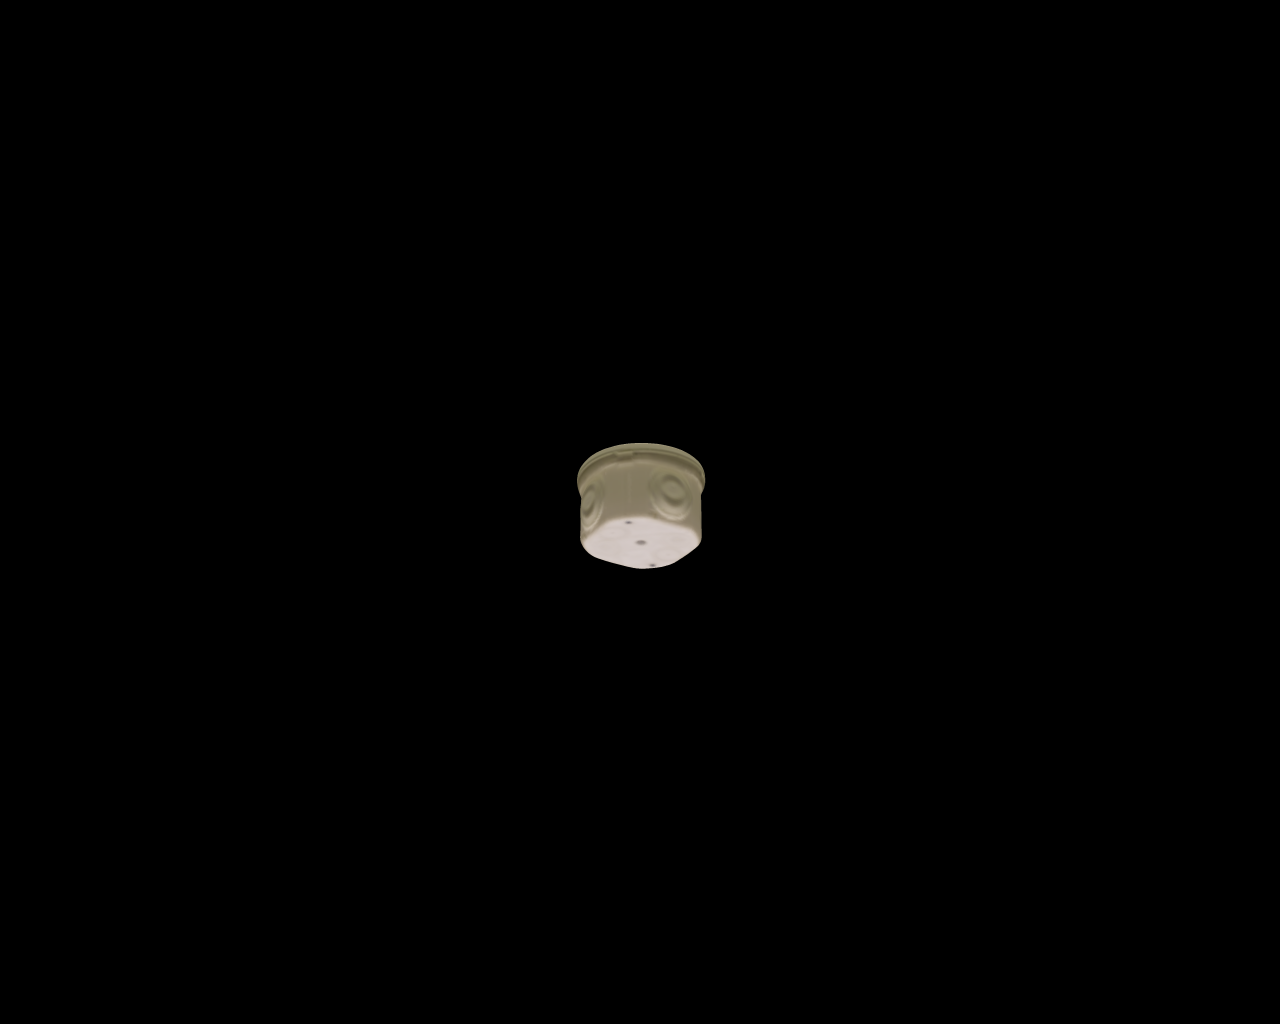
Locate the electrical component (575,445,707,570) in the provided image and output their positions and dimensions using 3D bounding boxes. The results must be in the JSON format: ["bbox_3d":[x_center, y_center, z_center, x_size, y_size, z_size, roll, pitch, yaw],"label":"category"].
[{"bbox_3d":[0.001,-0.003,0.650,0.080,0.051,0.080,0,-28,0],"label":"electrical component"}]
